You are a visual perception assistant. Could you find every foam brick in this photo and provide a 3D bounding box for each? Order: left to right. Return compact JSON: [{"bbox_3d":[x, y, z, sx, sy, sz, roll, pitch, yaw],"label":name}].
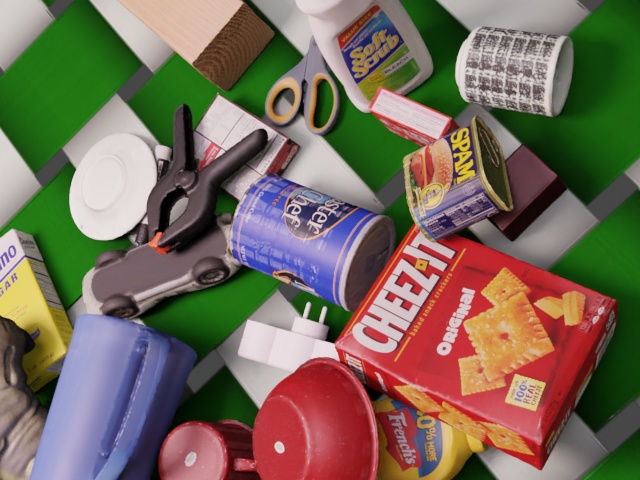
[{"bbox_3d":[0.194,-0.046,1.051,0.078,0.053,0.051,-45,66,6],"label":"foam brick"}]

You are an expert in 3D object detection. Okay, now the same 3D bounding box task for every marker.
[{"bbox_3d":[-0.192,-0.049,1.225,0.020,0.020,0.121,8,81,23],"label":"marker"}]

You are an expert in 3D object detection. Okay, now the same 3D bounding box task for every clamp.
[{"bbox_3d":[-0.127,-0.063,1.144,0.120,0.039,0.171,9,75,30],"label":"clamp"}]

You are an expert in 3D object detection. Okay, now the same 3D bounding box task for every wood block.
[{"bbox_3d":[-0.163,-0.274,1.228,0.206,0.090,0.091,42,94,25],"label":"wood block"}]

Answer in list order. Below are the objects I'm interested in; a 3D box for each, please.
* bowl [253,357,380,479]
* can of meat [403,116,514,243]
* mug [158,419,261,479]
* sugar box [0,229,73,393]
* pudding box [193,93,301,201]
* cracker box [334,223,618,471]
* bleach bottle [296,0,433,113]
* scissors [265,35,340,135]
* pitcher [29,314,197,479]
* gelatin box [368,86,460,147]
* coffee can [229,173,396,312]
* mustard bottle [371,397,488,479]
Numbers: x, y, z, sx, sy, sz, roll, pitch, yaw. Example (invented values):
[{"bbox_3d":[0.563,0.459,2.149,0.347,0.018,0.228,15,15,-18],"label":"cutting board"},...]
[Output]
[{"bbox_3d":[-0.016,0.191,1.001,0.162,0.055,0.162,-6,83,53],"label":"bowl"},{"bbox_3d":[0.130,-0.056,1.016,0.084,0.057,0.102,-27,41,25],"label":"can of meat"},{"bbox_3d":[-0.102,0.229,1.088,0.117,0.081,0.093,2,78,22],"label":"mug"},{"bbox_3d":[-0.350,0.084,1.242,0.093,0.048,0.176,-36,68,11],"label":"sugar box"},{"bbox_3d":[-0.092,-0.098,1.186,0.114,0.039,0.090,35,91,23],"label":"pudding box"},{"bbox_3d":[0.146,0.091,0.999,0.214,0.072,0.164,24,64,25],"label":"cracker box"},{"bbox_3d":[0.032,-0.208,1.045,0.103,0.250,0.068,-29,69,13],"label":"bleach bottle"},{"bbox_3d":[-0.019,-0.210,1.196,0.096,0.016,0.202,-10,74,20],"label":"scissors"},{"bbox_3d":[-0.218,0.203,1.079,0.145,0.149,0.242,7,68,21],"label":"pitcher"},{"bbox_3d":[0.101,-0.119,1.094,0.089,0.073,0.030,27,89,25],"label":"gelatin box"},{"bbox_3d":[-0.007,0.001,1.093,0.140,0.102,0.103,22,86,25],"label":"coffee can"},{"bbox_3d":[0.085,0.193,1.035,0.192,0.058,0.096,-11,71,19],"label":"mustard bottle"}]
